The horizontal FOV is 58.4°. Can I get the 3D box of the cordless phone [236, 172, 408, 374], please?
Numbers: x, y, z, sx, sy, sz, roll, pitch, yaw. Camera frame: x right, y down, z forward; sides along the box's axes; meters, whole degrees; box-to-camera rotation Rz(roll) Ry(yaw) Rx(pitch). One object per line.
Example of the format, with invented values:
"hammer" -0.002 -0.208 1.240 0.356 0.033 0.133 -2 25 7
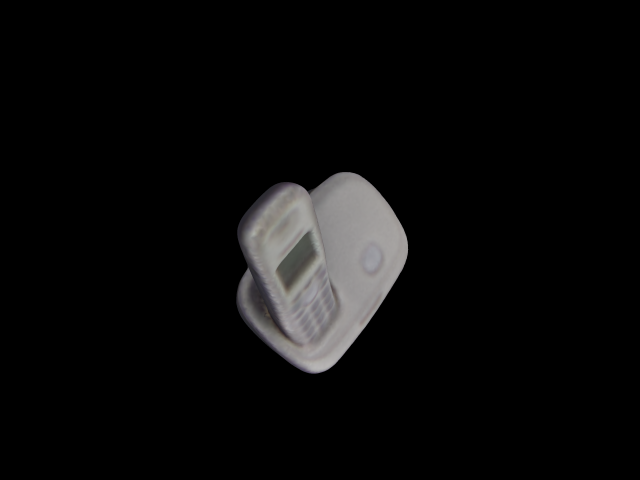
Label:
"cordless phone" 0.004 0.001 0.400 0.094 0.185 0.148 30 67 15
